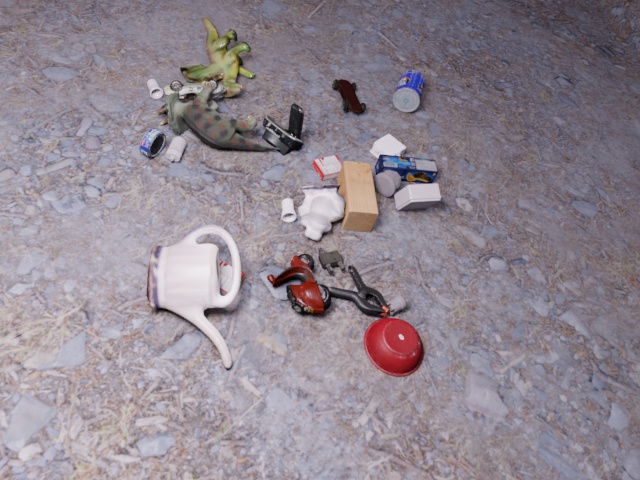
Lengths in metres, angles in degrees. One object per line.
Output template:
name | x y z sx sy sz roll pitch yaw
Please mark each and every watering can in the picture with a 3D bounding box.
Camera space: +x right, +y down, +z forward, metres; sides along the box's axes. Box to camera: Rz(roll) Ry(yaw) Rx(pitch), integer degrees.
watering can | -0.302 0.129 1.229 0.224 0.353 0.102 -2 -19 -2

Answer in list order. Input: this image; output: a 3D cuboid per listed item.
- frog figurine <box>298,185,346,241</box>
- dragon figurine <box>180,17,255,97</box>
frog figurine | 0.005 -0.076 1.502 0.137 0.160 0.122 2 -6 -7
dragon figurine | -0.389 -0.646 1.849 0.246 0.415 0.119 -34 -24 -25
